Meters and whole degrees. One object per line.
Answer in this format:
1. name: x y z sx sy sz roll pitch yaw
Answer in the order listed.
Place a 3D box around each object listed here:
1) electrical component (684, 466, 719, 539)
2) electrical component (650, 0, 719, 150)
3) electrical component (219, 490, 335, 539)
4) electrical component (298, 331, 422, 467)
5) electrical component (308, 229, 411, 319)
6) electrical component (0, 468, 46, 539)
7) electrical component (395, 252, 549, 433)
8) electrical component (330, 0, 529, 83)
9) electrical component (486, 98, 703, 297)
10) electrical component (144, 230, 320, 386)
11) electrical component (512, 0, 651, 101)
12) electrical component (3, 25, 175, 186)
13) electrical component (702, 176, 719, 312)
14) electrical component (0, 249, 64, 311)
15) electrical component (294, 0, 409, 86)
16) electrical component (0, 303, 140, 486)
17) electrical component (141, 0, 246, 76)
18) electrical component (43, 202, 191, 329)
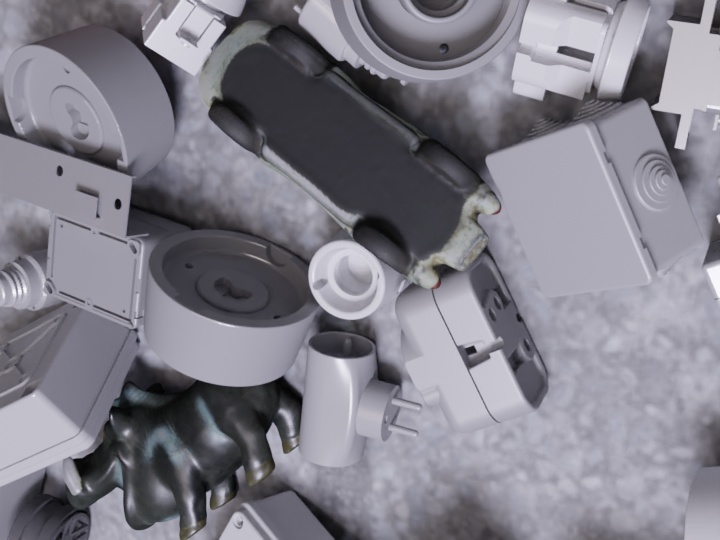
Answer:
1. electrical component: 0.216 0.155 0.594 0.064 0.099 0.099 -4 105 30
2. electrical component: 0.187 -0.103 0.554 0.064 0.042 0.081 13 111 17
3. electrical component: -0.055 0.227 0.732 0.109 0.056 0.108 44 119 28
4. electrical component: 0.001 0.087 0.689 0.079 0.043 0.077 13 111 18
5. electrical component: 0.000 0.000 0.661 0.055 0.047 0.055 7 108 21
6. electrical component: -0.296 0.178 0.805 0.056 0.109 0.108 27 115 16
7. electrical component: 0.064 0.045 0.645 0.059 0.054 0.095 -23 96 27
8. electrical component: 0.038 -0.151 0.568 0.108 0.060 0.108 -1 104 -3
9. electrical component: 0.125 -0.038 0.576 0.100 0.048 0.099 -12 104 62
10. electrical component: -0.083 0.028 0.674 0.108 0.108 0.060 26 120 14
11. electrical component: 0.118 -0.122 0.567 0.057 0.058 0.078 19 135 13
12. electrical component: -0.167 -0.103 0.685 0.108 0.060 0.108 23 133 27
13. electrical component: 0.213 -0.018 0.566 0.066 0.047 0.076 -21 97 27
14. electrical component: -0.230 0.009 0.745 0.040 0.078 0.040 11 108 35
15. electrical component: 0.000 -0.137 0.622 0.078 0.040 0.040 42 117 5
16. electrical component: -0.220 0.082 0.739 0.109 0.108 0.056 -25 119 27
17. electrical component: -0.101 -0.157 0.651 0.048 0.066 0.055 30 112 -29
18. electrical component: -0.165 -0.009 0.722 0.096 0.061 0.061 19 111 26
